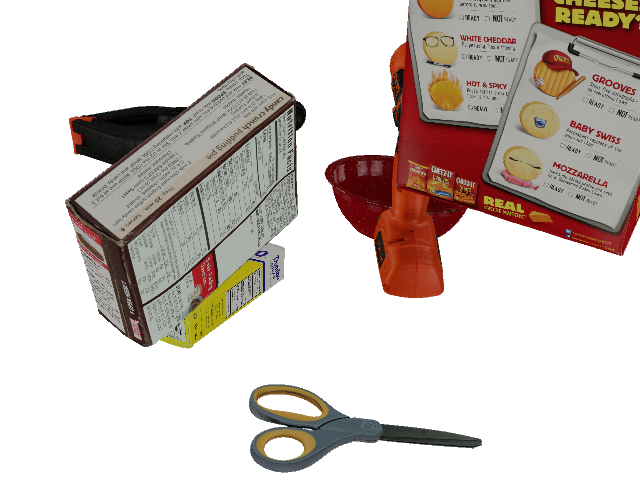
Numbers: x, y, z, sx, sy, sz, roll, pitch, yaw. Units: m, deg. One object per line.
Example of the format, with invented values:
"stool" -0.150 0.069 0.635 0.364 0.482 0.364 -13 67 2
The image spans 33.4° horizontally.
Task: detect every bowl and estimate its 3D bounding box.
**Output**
"bowl" 0.082 -0.038 1.119 0.162 0.055 0.162 6 23 -3

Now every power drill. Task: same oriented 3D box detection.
"power drill" 0.082 -0.049 0.867 0.057 0.188 0.184 3 33 -2

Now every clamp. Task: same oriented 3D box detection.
"clamp" -0.093 -0.080 0.776 0.172 0.039 0.120 7 19 16

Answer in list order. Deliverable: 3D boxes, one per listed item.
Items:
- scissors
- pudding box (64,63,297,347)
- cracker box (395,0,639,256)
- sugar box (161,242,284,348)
"scissors" 0.029 0.173 0.902 0.202 0.016 0.096 16 43 12
"pudding box" -0.059 -0.015 0.498 0.039 0.113 0.090 33 -29 22
"cracker box" 0.140 -0.110 0.672 0.164 0.214 0.072 19 44 19
"sugar box" -0.121 0.044 1.101 0.093 0.048 0.176 16 32 25
